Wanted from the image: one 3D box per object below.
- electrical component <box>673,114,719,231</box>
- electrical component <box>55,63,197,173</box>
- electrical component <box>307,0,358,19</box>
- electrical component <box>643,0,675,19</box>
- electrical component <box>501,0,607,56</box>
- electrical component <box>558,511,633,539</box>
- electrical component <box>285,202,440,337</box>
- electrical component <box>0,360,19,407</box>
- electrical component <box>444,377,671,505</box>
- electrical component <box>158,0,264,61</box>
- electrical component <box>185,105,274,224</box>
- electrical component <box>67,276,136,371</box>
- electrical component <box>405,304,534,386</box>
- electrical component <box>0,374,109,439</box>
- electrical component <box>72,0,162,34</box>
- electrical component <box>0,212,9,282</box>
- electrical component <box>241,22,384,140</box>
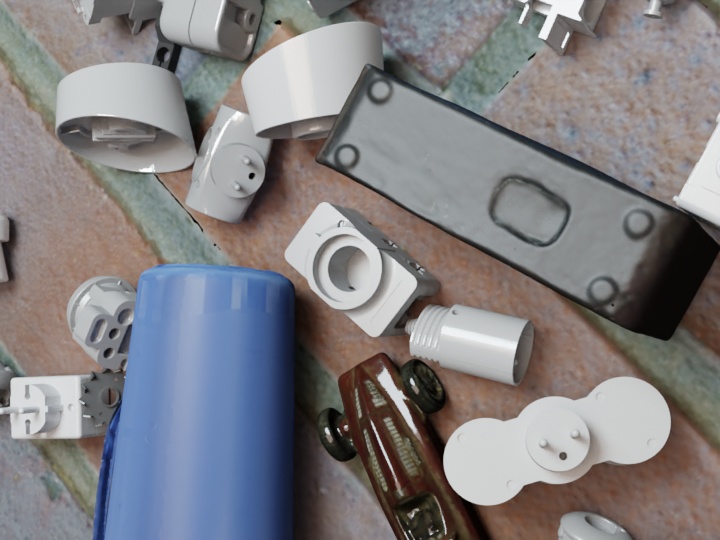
[{"bbox_3d":[0.224,-0.049,0.614,0.061,0.096,0.061,30,99,21],"label":"electrical component"},{"bbox_3d":[-0.173,-0.109,0.788,0.099,0.099,0.064,-13,76,22],"label":"electrical component"},{"bbox_3d":[-0.033,-0.229,0.733,0.048,0.100,0.099,-26,77,7],"label":"electrical component"},{"bbox_3d":[0.191,-0.195,0.666,0.040,0.040,0.078,15,94,23],"label":"electrical component"},{"bbox_3d":[0.128,-0.185,0.692,0.064,0.042,0.081,27,97,24],"label":"electrical component"},{"bbox_3d":[0.140,0.185,0.668,0.048,0.048,0.062,22,103,22],"label":"electrical component"},{"bbox_3d":[0.000,0.000,0.729,0.089,0.056,0.050,41,103,19],"label":"electrical component"},{"bbox_3d":[-0.308,0.085,0.863,0.062,0.048,0.048,41,103,27],"label":"electrical component"},{"bbox_3d":[0.117,0.102,0.644,0.138,0.073,0.052,-17,77,3],"label":"electrical component"},{"bbox_3d":[-0.106,-0.207,0.786,0.059,0.054,0.095,17,94,23],"label":"electrical component"},{"bbox_3d":[-0.089,-0.073,0.762,0.044,0.079,0.077,19,97,-18],"label":"electrical component"},{"bbox_3d":[-0.181,0.038,0.798,0.057,0.078,0.058,30,100,43],"label":"electrical component"},{"bbox_3d":[0.069,0.045,0.705,0.081,0.043,0.043,12,92,23],"label":"electrical component"},{"bbox_3d":[-0.239,0.104,0.815,0.066,0.077,0.047,-4,85,23],"label":"electrical component"},{"bbox_3d":[-0.181,-0.214,0.805,0.042,0.064,0.081,64,151,12],"label":"electrical component"},{"bbox_3d":[-0.306,-0.018,0.867,0.045,0.045,0.055,-1,87,23],"label":"electrical component"},{"bbox_3d":[-0.029,-0.123,0.726,0.099,0.099,0.064,-9,90,22],"label":"electrical component"}]
